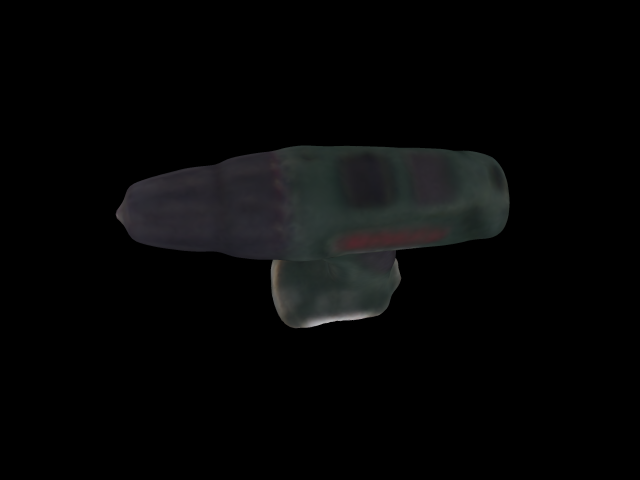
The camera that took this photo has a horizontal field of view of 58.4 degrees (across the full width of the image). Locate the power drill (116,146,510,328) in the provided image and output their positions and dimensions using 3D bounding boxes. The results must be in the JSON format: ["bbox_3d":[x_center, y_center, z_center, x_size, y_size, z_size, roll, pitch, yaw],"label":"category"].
[{"bbox_3d":[0.004,0.001,0.400,0.229,0.208,0.075,-10,70,-3],"label":"power drill"}]
